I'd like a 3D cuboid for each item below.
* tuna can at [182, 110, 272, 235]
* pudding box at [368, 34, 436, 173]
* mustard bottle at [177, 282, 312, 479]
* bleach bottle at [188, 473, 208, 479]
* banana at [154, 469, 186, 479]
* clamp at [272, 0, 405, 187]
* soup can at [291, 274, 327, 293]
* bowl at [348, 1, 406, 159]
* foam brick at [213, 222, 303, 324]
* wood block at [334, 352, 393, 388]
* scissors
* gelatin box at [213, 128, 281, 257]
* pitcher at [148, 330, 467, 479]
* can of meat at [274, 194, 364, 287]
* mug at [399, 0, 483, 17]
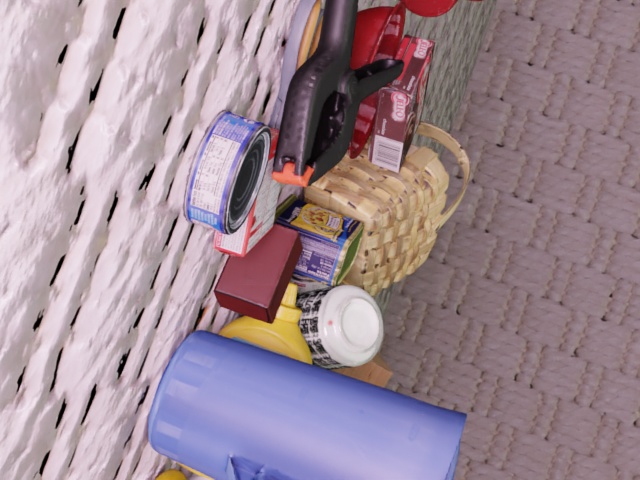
[{"bbox_3d":[-0.065,-0.048,0.763,0.086,0.034,0.086,20,89,-81],"label":"tuna can"},{"bbox_3d":[0.084,-0.140,1.098,0.113,0.039,0.090,98,13,-51],"label":"pudding box"},{"bbox_3d":[-0.060,0.129,0.983,0.058,0.096,0.191,0,109,-81],"label":"mustard bottle"},{"bbox_3d":[-0.082,0.317,1.017,0.103,0.067,0.251,-33,-119,40],"label":"bleach bottle"},{"bbox_3d":[-0.151,0.243,0.883,0.070,0.037,0.197,-43,-175,34],"label":"banana"},{"bbox_3d":[0.011,-0.136,0.867,0.209,0.036,0.164,-62,148,-33],"label":"clamp"},{"bbox_3d":[-0.017,0.052,1.173,0.102,0.068,0.068,96,16,-46],"label":"soup can"},{"bbox_3d":[0.034,-0.164,1.051,0.162,0.055,0.162,20,89,-82],"label":"bowl"},{"bbox_3d":[-0.054,0.026,0.943,0.053,0.051,0.078,83,28,-69],"label":"foam brick"},{"bbox_3d":[-0.014,0.208,1.258,0.206,0.090,0.091,-59,-164,5],"label":"wood block"},{"bbox_3d":[-0.027,-0.115,0.913,0.096,0.016,0.202,-52,160,-64],"label":"scissors"},{"bbox_3d":[-0.055,-0.039,0.856,0.073,0.030,0.089,-52,157,-64],"label":"gelatin box"},{"bbox_3d":[-0.014,0.167,0.858,0.149,0.243,0.145,68,43,-77],"label":"pitcher"},{"bbox_3d":[-0.007,0.001,1.072,0.102,0.084,0.057,-50,157,-67],"label":"can of meat"},{"bbox_3d":[0.147,-0.310,1.254,0.081,0.117,0.093,-54,167,-45],"label":"mug"}]
